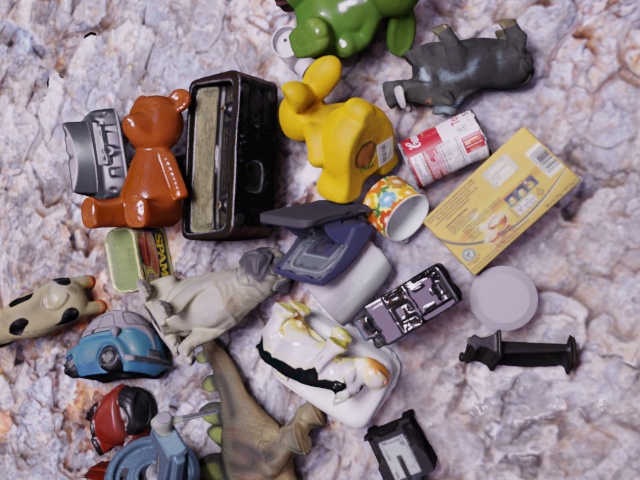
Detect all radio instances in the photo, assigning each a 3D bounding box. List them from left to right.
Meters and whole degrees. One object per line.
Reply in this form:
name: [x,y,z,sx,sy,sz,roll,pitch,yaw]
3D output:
radio: [-0.126,-0.111,0.749,0.131,0.073,0.229,3,92,47]

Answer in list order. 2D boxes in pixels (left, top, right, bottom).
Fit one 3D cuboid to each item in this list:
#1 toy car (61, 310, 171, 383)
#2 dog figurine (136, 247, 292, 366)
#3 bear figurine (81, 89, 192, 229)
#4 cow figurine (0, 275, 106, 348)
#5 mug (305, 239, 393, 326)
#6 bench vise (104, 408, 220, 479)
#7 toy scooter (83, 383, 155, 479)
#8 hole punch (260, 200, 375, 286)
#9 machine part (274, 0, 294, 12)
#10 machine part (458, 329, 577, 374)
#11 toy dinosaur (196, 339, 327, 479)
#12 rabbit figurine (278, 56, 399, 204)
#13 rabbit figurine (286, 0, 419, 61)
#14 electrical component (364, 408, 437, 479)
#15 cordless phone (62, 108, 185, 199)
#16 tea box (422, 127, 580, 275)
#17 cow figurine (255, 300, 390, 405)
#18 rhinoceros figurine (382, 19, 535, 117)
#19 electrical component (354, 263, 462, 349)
toy car: [-0.306,0.159,0.816,0.162,0.109,0.103,-11,64,26]
dog figurine: [-0.149,0.072,0.776,0.173,0.190,0.121,24,137,47]
bear figurine: [-0.242,-0.113,0.737,0.120,0.132,0.195,3,95,24]
cow figurine: [-0.455,0.121,0.836,0.195,0.127,0.085,-24,80,12]
mug: [0.039,0.045,0.733,0.107,0.080,0.110,-40,45,2]
bench vise: [-0.192,0.319,0.675,0.224,0.129,0.240,43,131,40]
toy scooter: [-0.311,0.316,0.823,0.135,0.075,0.183,-17,90,16]
hole punch: [-0.001,-0.002,0.701,0.142,0.116,0.092,6,111,53]
machine part: [-0.013,-0.438,0.742,0.201,0.087,0.201,-7,89,15]
machine part: [0.250,0.141,0.674,0.139,0.084,0.039,2,54,5]
toy dinosaur: [-0.084,0.303,0.745,0.199,0.105,0.471,-28,71,18]
rabbit figurine: [0.001,-0.149,0.705,0.122,0.162,0.173,-41,49,-14]
rabbit figurine: [0.062,-0.288,0.678,0.170,0.159,0.121,-14,72,38]
electrical component: [0.118,0.296,0.716,0.075,0.047,0.119,-32,82,13]
cordless phone: [-0.285,-0.134,0.827,0.184,0.088,0.146,-9,88,4]
tea box: [0.225,-0.046,0.680,0.169,0.068,0.098,-43,78,12]
cow figurine: [-0.001,0.155,0.676,0.167,0.068,0.098,32,100,16]
rhinoceros figurine: [0.176,-0.218,0.699,0.190,0.073,0.112,-8,98,13]
electrical component: [0.111,0.084,0.686,0.134,0.115,0.058,-32,79,11]
